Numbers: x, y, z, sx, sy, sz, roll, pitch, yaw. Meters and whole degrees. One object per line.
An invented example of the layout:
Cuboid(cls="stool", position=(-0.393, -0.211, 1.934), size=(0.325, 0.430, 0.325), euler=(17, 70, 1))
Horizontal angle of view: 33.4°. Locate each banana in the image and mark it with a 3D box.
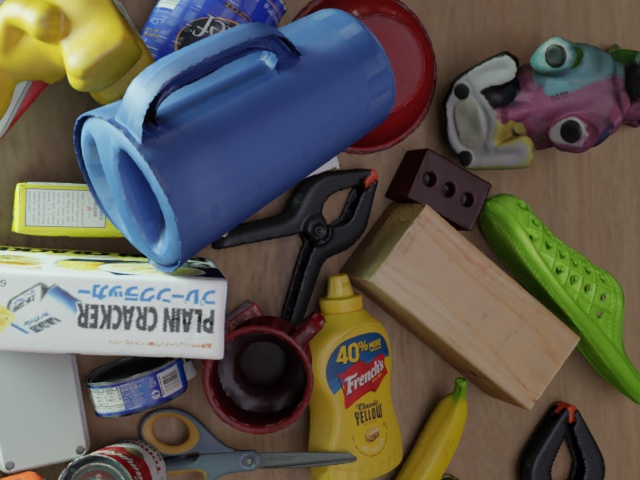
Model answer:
Cuboid(cls="banana", position=(0.092, 0.223, 1.031), size=(0.198, 0.037, 0.069), euler=(-60, 145, -7))

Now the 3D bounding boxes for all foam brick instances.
Cuboid(cls="foam brick", position=(0.114, -0.048, 1.031), size=(0.078, 0.051, 0.053), euler=(26, 84, -17))

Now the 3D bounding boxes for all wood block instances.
Cuboid(cls="wood block", position=(0.132, 0.062, 1.021), size=(0.206, 0.091, 0.090), euler=(40, 80, -16))

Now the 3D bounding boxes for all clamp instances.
Cuboid(cls="clamp", position=(-0.007, 0.001, 1.002), size=(0.171, 0.039, 0.120), euler=(-35, 116, -14))
Cuboid(cls="clamp", position=(0.257, 0.274, 1.099), size=(0.164, 0.036, 0.210), euler=(9, 89, -19))

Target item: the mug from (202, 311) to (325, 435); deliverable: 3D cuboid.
Cuboid(cls="mug", position=(-0.041, 0.103, 0.923), size=(0.093, 0.081, 0.117), euler=(44, 97, -2))

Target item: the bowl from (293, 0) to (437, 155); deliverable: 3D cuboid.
Cuboid(cls="bowl", position=(0.047, -0.162, 1.003), size=(0.162, 0.055, 0.162), euler=(-1, 92, -18))

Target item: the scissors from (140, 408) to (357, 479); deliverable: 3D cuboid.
Cuboid(cls="scissors", position=(-0.076, 0.183, 0.965), size=(0.202, 0.016, 0.096), euler=(-17, 87, 2))

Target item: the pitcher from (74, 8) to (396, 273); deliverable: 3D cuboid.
Cuboid(cls="pitcher", position=(-0.057, -0.094, 0.828), size=(0.242, 0.149, 0.145), euler=(-34, 106, -28))

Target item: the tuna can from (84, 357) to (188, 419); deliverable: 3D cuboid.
Cuboid(cls="tuna can", position=(-0.159, 0.124, 0.930), size=(0.086, 0.086, 0.034), euler=(-17, 99, -17))

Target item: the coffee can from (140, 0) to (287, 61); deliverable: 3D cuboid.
Cuboid(cls="coffee can", position=(-0.106, -0.165, 0.927), size=(0.102, 0.103, 0.140), euler=(30, 82, -17))

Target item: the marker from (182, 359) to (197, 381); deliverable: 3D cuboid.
Cuboid(cls="marker", position=(-0.145, 0.072, 0.968), size=(0.020, 0.020, 0.121), euler=(-27, 100, -16))

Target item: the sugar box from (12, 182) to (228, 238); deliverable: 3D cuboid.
Cuboid(cls="sugar box", position=(-0.172, -0.024, 0.916), size=(0.176, 0.093, 0.048), euler=(4, 91, -18))

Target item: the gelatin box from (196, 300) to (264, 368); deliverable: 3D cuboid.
Cuboid(cls="gelatin box", position=(-0.068, 0.113, 0.988), size=(0.073, 0.030, 0.089), euler=(-35, 102, -14))

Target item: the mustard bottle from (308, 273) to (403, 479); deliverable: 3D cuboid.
Cuboid(cls="mustard bottle", position=(0.026, 0.127, 0.999), size=(0.096, 0.058, 0.191), euler=(-11, 97, -37))

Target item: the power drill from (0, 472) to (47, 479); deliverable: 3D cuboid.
Cuboid(cls="power drill", position=(-0.272, 0.298, 0.895), size=(0.184, 0.057, 0.187), euler=(-17, 116, -13))

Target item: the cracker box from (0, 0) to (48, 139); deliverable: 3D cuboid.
Cuboid(cls="cracker box", position=(-0.309, -0.156, 0.877), size=(0.164, 0.072, 0.213), euler=(41, 81, -15))

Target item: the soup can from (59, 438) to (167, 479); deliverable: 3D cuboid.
Cuboid(cls="soup can", position=(-0.175, 0.209, 0.910), size=(0.068, 0.102, 0.068), euler=(0, 88, 7))

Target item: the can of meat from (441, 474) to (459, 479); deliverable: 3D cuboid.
Cuboid(cls="can of meat", position=(0.122, 0.297, 1.046), size=(0.102, 0.057, 0.084), euler=(-43, 107, -12))
